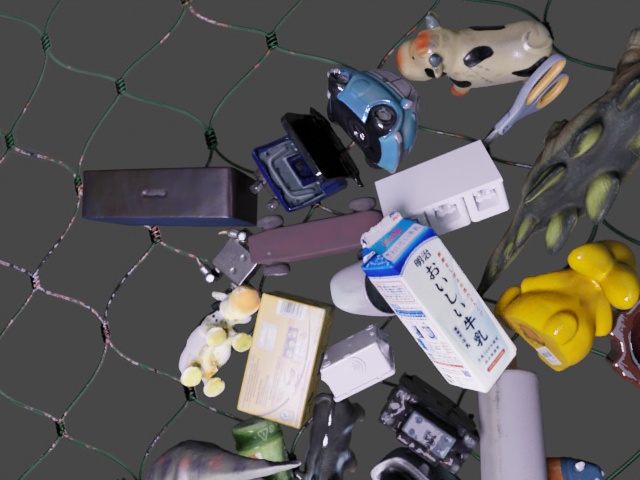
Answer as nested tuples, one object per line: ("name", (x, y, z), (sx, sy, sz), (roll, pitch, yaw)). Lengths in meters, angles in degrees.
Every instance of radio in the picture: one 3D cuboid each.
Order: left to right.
("radio", (-0.209, -0.059, 0.777), (0.230, 0.131, 0.073), (2, 87, 13))

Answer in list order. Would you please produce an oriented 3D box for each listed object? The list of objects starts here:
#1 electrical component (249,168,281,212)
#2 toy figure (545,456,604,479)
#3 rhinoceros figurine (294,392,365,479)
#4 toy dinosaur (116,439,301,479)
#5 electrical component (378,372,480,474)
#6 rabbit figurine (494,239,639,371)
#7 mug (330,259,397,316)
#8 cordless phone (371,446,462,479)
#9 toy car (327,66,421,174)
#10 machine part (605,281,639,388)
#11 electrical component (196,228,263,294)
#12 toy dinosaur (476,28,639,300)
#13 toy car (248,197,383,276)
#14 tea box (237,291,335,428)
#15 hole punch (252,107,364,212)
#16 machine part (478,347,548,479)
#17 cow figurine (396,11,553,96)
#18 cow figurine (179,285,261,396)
("electrical component", (-0.062, -0.086, 0.781), (0.021, 0.094, 0.063), (-25, 114, 45))
("toy figure", (0.280, 0.313, 0.684), (0.154, 0.064, 0.058), (-25, 44, 6))
("rhinoceros figurine", (0.010, 0.301, 0.721), (0.073, 0.112, 0.190), (10, 82, 11))
("toy dinosaur", (-0.188, 0.351, 0.725), (0.192, 0.131, 0.404), (45, 106, 20))
("electrical component", (0.139, 0.229, 0.682), (0.115, 0.134, 0.058), (31, 95, 10))
("rabbit figurine", (0.316, 0.057, 0.655), (0.173, 0.162, 0.122), (-39, 66, -9))
("mug", (0.070, 0.060, 0.729), (0.107, 0.109, 0.080), (-15, 90, 55))
("cordless phone", (0.130, 0.332, 0.654), (0.147, 0.184, 0.089), (43, 92, 12))
("toy car", (0.083, -0.178, 0.740), (0.103, 0.109, 0.162), (-34, 68, -14))
("machine part", (0.444, 0.124, 0.657), (0.180, 0.056, 0.179), (-1, 86, 13))
("electrical component", (-0.133, 0.030, 0.799), (0.102, 0.045, 0.078), (-45, 77, 8))
("toy dinosaur", (0.299, -0.082, 0.624), (0.105, 0.198, 0.470), (34, 130, 14))
("toy car", (-0.002, -0.002, 0.767), (0.202, 0.053, 0.089), (-12, 80, 8))
("tea box", (-0.046, 0.165, 0.761), (0.098, 0.068, 0.169), (14, 92, 14))
("hole punch", (-0.019, -0.108, 0.751), (0.092, 0.116, 0.142), (-42, 75, 33))
("machine part", (0.236, 0.249, 0.657), (0.079, 0.079, 0.243), (-2, 62, 13))
("cow figurine", (0.197, -0.239, 0.695), (0.195, 0.127, 0.085), (-2, 84, 10))
("cow figurine", (-0.145, 0.131, 0.783), (0.068, 0.098, 0.167), (30, 94, -29))
